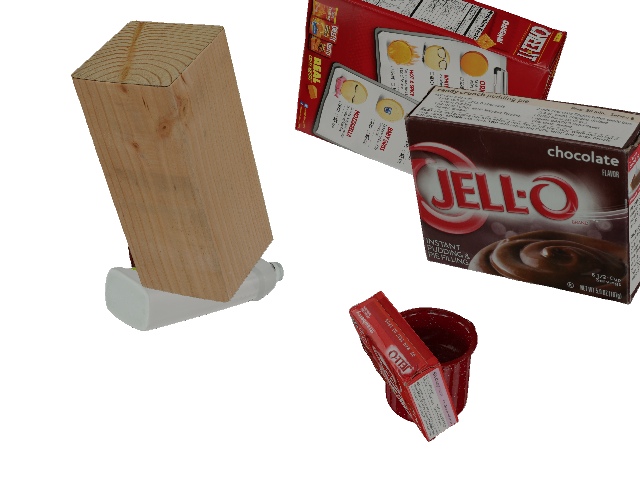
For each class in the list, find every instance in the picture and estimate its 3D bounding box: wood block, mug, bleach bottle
[{"bbox_3d":[-0.113,-0.061,0.858,0.090,0.206,0.090,9,42,25],"label":"wood block"},{"bbox_3d":[0.113,0.120,1.053,0.093,0.081,0.117,25,41,34],"label":"mug"},{"bbox_3d":[-0.157,0.059,1.439,0.250,0.068,0.103,-11,26,-43],"label":"bleach bottle"}]

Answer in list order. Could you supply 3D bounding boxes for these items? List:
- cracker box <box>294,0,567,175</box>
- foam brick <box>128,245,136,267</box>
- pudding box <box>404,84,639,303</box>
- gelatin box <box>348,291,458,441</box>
[{"bbox_3d":[0.091,-0.139,0.945,0.214,0.164,0.072,22,49,12],"label":"cracker box"},{"bbox_3d":[-0.163,-0.006,1.130,0.078,0.051,0.053,-1,24,-14],"label":"foam brick"},{"bbox_3d":[0.102,-0.024,0.520,0.114,0.090,0.039,11,44,29],"label":"pudding box"},{"bbox_3d":[0.057,0.087,0.731,0.030,0.073,0.089,-33,-38,-6],"label":"gelatin box"}]
